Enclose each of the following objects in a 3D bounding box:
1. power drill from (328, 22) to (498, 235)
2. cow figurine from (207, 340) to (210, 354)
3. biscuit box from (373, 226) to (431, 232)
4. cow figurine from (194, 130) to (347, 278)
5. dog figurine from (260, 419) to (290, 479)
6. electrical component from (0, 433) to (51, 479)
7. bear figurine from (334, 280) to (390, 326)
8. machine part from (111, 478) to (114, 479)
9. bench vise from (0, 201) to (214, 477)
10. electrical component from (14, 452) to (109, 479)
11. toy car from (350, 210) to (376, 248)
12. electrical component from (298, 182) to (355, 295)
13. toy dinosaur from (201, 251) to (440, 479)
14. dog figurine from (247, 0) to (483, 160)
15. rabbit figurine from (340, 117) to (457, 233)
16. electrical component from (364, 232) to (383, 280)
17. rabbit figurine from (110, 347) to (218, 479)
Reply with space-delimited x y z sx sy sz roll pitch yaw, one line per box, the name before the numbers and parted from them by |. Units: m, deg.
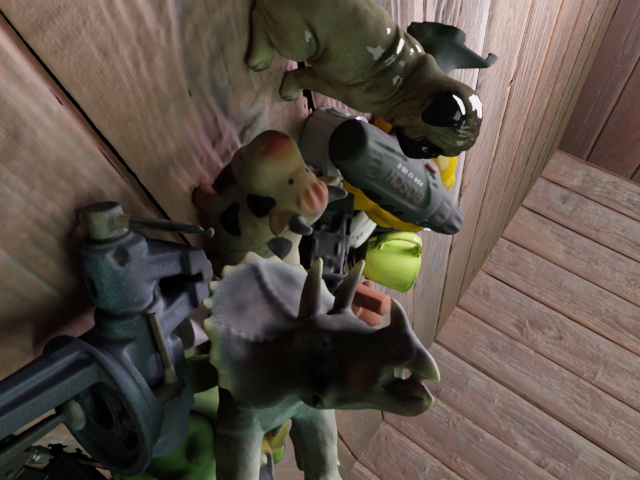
power drill | 0.122 -0.122 0.611 0.232 0.086 0.207 16 103 -40
cow figurine | -0.106 0.153 0.670 0.098 0.068 0.167 -33 146 -49
biscuit box | 0.139 -0.045 0.934 0.202 0.063 0.059 -1 89 -65
cow figurine | -0.049 -0.016 0.502 0.085 0.127 0.194 -46 157 -36
dog figurine | -0.113 0.343 0.764 0.191 0.109 0.219 29 71 -66
electrical component | -0.264 0.183 0.424 0.063 0.021 0.094 -57 149 -11
bear figurine | 0.067 0.128 0.942 0.120 0.132 0.195 -58 152 0
machine part | -0.174 0.280 0.677 0.243 0.079 0.079 -27 141 -53
bench vise | -0.173 0.095 0.381 0.240 0.129 0.223 -34 138 -49
electrical component | -0.250 0.244 0.508 0.075 0.048 0.119 -49 157 -26
toy car | 0.087 -0.081 0.806 0.201 0.056 0.073 -55 158 -10
electrical component | -0.001 -0.002 0.635 0.115 0.058 0.134 125 -27 -67
toy dinosaur | -0.042 0.120 0.479 0.405 0.131 0.192 142 -53 -72
dog figurine | 0.049 -0.155 0.450 0.121 0.191 0.172 -61 157 3
rabbit figurine | 0.086 -0.089 0.713 0.173 0.122 0.162 -24 108 -19
electrical component | 0.115 0.024 1.026 0.078 0.045 0.102 -24 143 -18
rabbit figurine | -0.157 0.179 0.544 0.159 0.121 0.170 -55 143 -20
